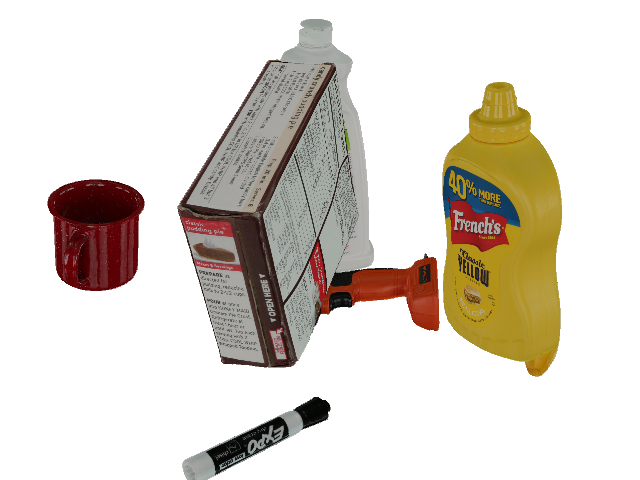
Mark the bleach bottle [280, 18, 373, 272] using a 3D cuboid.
[{"bbox_3d":[0.003,-0.090,1.040,0.102,0.251,0.068,-7,29,-13],"label":"bleach bottle"}]

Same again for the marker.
[{"bbox_3d":[-0.042,0.140,0.755,0.120,0.020,0.020,-21,12,-33],"label":"marker"}]

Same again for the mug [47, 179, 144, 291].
[{"bbox_3d":[-0.224,0.003,1.048,0.093,0.081,0.117,9,31,4],"label":"mug"}]

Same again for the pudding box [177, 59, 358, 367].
[{"bbox_3d":[-0.018,-0.013,0.473,0.039,0.090,0.113,3,41,17],"label":"pudding box"}]

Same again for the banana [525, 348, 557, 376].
[{"bbox_3d":[0.213,0.069,1.131,0.069,0.037,0.198,-28,37,0],"label":"banana"}]

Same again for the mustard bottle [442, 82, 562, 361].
[{"bbox_3d":[0.125,-0.017,0.743,0.058,0.192,0.096,-19,30,-26],"label":"mustard bottle"}]

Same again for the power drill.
[{"bbox_3d":[0.043,0.068,1.236,0.188,0.057,0.184,0,28,6],"label":"power drill"}]
